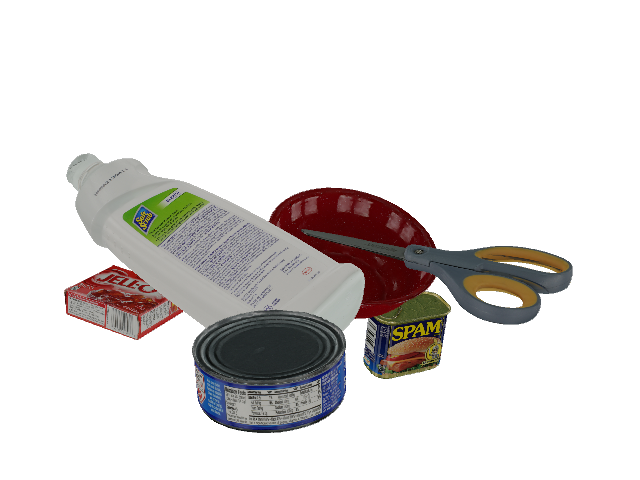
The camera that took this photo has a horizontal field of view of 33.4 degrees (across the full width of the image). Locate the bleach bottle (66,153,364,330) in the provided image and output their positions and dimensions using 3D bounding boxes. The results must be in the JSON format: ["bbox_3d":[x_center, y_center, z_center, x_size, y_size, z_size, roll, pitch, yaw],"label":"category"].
[{"bbox_3d":[-0.094,0.001,0.825,0.251,0.068,0.102,34,55,22],"label":"bleach bottle"}]

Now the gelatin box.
[{"bbox_3d":[-0.186,0.057,1.015,0.089,0.030,0.073,17,25,25],"label":"gelatin box"}]

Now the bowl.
[{"bbox_3d":[0.025,0.022,0.994,0.162,0.055,0.162,9,39,-8],"label":"bowl"}]

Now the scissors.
[{"bbox_3d":[0.074,0.022,0.750,0.202,0.016,0.096,5,29,12],"label":"scissors"}]

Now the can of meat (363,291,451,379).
[{"bbox_3d":[0.104,0.117,1.315,0.101,0.084,0.057,-8,29,-25],"label":"can of meat"}]

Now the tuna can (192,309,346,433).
[{"bbox_3d":[-0.028,0.072,0.598,0.086,0.034,0.086,-2,22,1],"label":"tuna can"}]
